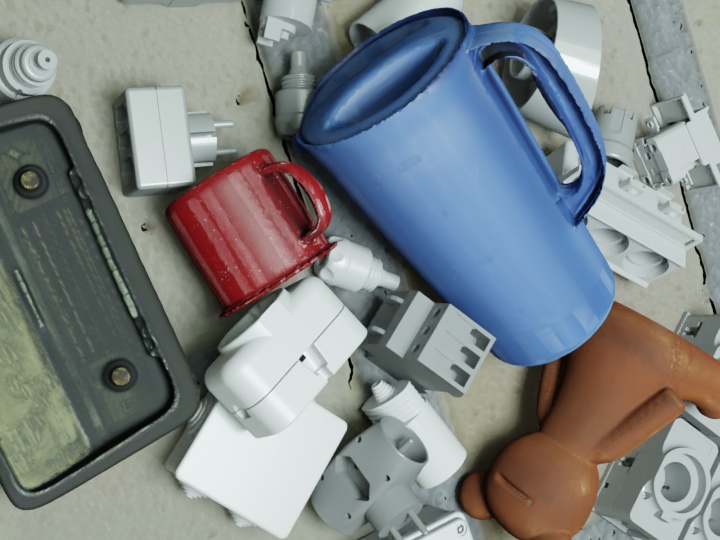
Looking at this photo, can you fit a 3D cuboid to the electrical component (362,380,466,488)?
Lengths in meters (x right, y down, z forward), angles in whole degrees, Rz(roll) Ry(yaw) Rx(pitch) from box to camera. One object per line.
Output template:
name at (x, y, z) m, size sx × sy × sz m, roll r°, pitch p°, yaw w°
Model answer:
electrical component at (0.036, 0.112, 0.774) m, size 0.043 × 0.043 × 0.081 m, roll -42°, pitch 102°, yaw -20°

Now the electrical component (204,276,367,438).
electrical component at (-0.050, 0.052, 0.683) m, size 0.059 × 0.054 × 0.095 m, roll 48°, pitch 60°, yaw -10°

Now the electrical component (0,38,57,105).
electrical component at (-0.209, -0.124, 0.669) m, size 0.040 × 0.078 × 0.040 m, roll 0°, pitch 89°, yaw -38°

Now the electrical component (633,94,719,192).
electrical component at (0.259, -0.098, 0.884) m, size 0.064 × 0.042 × 0.081 m, roll -28°, pitch 97°, yaw -19°

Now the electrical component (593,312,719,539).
electrical component at (0.279, 0.139, 0.867) m, size 0.105 × 0.060 × 0.186 m, roll 36°, pitch 74°, yaw -17°

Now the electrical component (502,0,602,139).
electrical component at (0.150, -0.154, 0.813) m, size 0.064 × 0.099 × 0.099 m, roll 14°, pitch 81°, yaw -16°

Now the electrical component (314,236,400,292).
electrical component at (0.000, 0.000, 0.771) m, size 0.061 × 0.035 × 0.035 m, roll 20°, pitch 79°, yaw -23°

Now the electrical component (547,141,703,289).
electrical component at (0.194, -0.045, 0.839) m, size 0.121 × 0.079 × 0.063 m, roll 26°, pitch 55°, yaw -19°

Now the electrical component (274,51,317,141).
electrical component at (-0.043, -0.124, 0.760) m, size 0.035 × 0.035 × 0.061 m, roll 1°, pitch 85°, yaw -23°

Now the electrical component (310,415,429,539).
electrical component at (0.016, 0.154, 0.732) m, size 0.079 × 0.077 × 0.043 m, roll 52°, pitch 21°, yaw 25°

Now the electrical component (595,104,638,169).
electrical component at (0.201, -0.104, 0.861) m, size 0.040 × 0.040 × 0.046 m, roll 22°, pitch 73°, yaw -20°

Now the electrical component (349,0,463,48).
electrical component at (0.045, -0.171, 0.795) m, size 0.077 × 0.044 × 0.079 m, roll -42°, pitch 103°, yaw -20°

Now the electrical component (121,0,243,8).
electrical component at (-0.122, -0.259, 0.720) m, size 0.089 × 0.062 × 0.150 m, roll -7°, pitch 90°, yaw -23°

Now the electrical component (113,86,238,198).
electrical component at (-0.119, -0.086, 0.718) m, size 0.077 × 0.047 × 0.065 m, roll -7°, pitch 89°, yaw -23°

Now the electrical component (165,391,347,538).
electrical component at (-0.072, 0.119, 0.724) m, size 0.100 × 0.048 × 0.099 m, roll 35°, pitch 74°, yaw -17°

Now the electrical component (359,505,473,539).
electrical component at (0.036, 0.238, 0.758) m, size 0.109 × 0.056 × 0.108 m, roll -21°, pitch 95°, yaw -23°
